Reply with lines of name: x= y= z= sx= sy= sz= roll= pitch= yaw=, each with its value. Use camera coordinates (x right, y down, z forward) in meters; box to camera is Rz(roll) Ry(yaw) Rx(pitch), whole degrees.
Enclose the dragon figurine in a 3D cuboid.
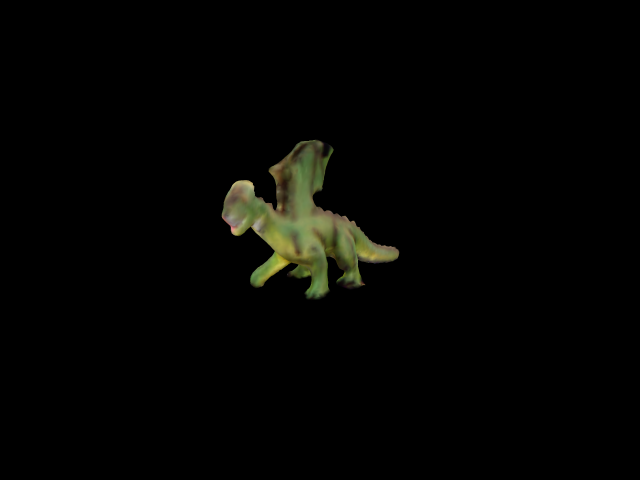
dragon figurine: x=0.003 y=-0.043 z=0.850 sx=0.122 sy=0.240 sz=0.413 roll=10 pitch=17 yaw=42
